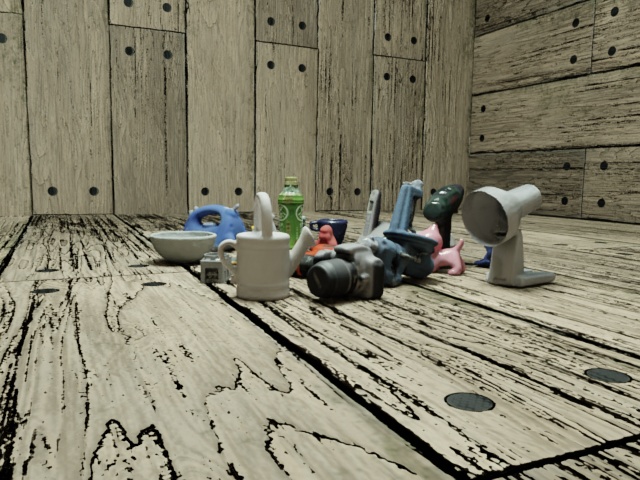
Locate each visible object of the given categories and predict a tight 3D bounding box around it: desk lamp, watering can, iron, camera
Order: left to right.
[{"bbox_3d":[-0.334,-0.044,1.731,0.257,0.141,0.119,5,8,30],"label":"iron"},{"bbox_3d":[-0.098,0.008,1.066,0.173,0.194,0.100,-4,8,-36],"label":"watering can"},{"bbox_3d":[0.030,0.057,1.069,0.142,0.101,0.137,7,9,43],"label":"camera"},{"bbox_3d":[0.402,-0.011,1.217,0.204,0.213,0.117,-4,8,-35],"label":"desk lamp"}]

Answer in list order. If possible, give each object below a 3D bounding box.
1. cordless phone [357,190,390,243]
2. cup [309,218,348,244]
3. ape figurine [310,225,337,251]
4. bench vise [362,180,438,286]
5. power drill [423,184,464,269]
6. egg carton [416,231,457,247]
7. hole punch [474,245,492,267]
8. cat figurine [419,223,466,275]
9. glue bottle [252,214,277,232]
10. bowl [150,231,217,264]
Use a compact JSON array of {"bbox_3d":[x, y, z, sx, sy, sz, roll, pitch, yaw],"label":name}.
[{"bbox_3d":[0.176,-0.060,1.748,0.094,0.185,0.147,-2,7,-21],"label":"cordless phone"},{"bbox_3d":[0.025,-0.016,1.739,0.118,0.095,0.091,0,7,-6],"label":"cup"},{"bbox_3d":[0.014,0.006,1.561,0.077,0.092,0.076,6,8,39],"label":"ape figurine"},{"bbox_3d":[0.178,-0.017,1.211,0.121,0.220,0.208,4,7,29],"label":"bench vise"},{"bbox_3d":[0.320,-0.038,1.464,0.075,0.208,0.230,4,7,27],"label":"power drill"},{"bbox_3d":[0.315,0.011,1.652,0.151,0.069,0.107,-4,8,-35],"label":"egg carton"},{"bbox_3d":[0.456,0.023,1.464,0.100,0.091,0.109,6,8,36],"label":"hole punch"},{"bbox_3d":[0.281,0.019,1.361,0.127,0.118,0.067,4,7,24],"label":"cat figurine"},{"bbox_3d":[-0.160,-0.048,1.652,0.078,0.173,0.037,-1,7,-13],"label":"glue bottle"},{"bbox_3d":[-0.346,0.021,1.457,0.167,0.075,0.167,1,6,0],"label":"bowl"}]
